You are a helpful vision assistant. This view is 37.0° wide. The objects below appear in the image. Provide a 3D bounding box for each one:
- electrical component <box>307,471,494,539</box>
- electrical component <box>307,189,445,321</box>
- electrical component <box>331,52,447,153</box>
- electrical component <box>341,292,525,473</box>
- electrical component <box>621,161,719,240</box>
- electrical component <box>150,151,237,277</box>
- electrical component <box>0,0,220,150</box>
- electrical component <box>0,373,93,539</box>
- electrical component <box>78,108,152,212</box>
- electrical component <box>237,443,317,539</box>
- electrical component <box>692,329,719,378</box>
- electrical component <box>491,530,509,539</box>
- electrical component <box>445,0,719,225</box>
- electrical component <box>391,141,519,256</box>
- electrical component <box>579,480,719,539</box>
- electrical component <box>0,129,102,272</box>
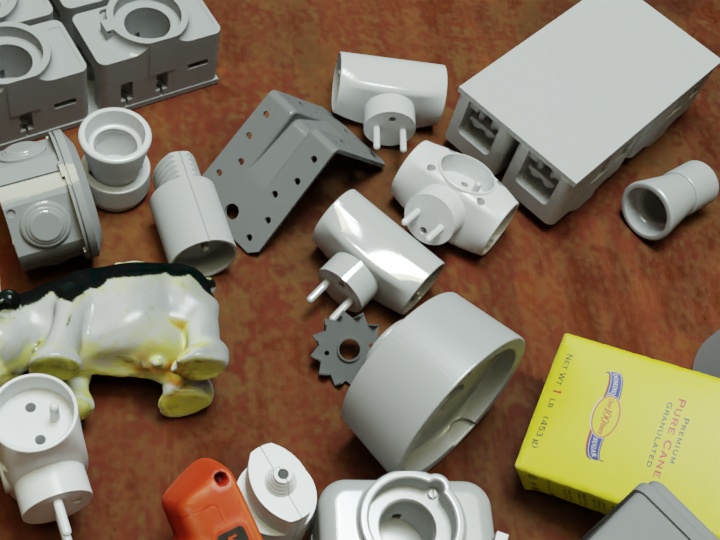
[{"bbox_3d":[0.023,0.146,0.585,0.095,0.059,0.053,3,57,-10],"label":"electrical component"},{"bbox_3d":[0.000,0.000,0.685,0.077,0.043,0.079,40,66,11],"label":"electrical component"},{"bbox_3d":[0.021,-0.116,0.765,0.077,0.043,0.079,6,57,-9],"label":"electrical component"},{"bbox_3d":[0.036,0.062,0.617,0.060,0.108,0.108,41,58,21],"label":"electrical component"},{"bbox_3d":[0.225,-0.053,0.771,0.065,0.044,0.044,-26,66,-31],"label":"electrical component"},{"bbox_3d":[-0.111,-0.039,0.686,0.043,0.043,0.081,-12,61,-19],"label":"electrical component"},{"bbox_3d":[-0.202,-0.159,0.735,0.186,0.060,0.105,-23,65,-24],"label":"electrical component"},{"bbox_3d":[-0.163,0.105,0.560,0.044,0.077,0.079,-15,63,-21],"label":"electrical component"},{"bbox_3d":[-0.157,-0.070,0.689,0.045,0.055,0.045,6,57,-9],"label":"electrical component"},{"bbox_3d":[-0.046,0.123,0.571,0.043,0.081,0.043,6,57,-9],"label":"electrical component"},{"bbox_3d":[0.277,0.068,0.690,0.108,0.060,0.108,6,56,-9],"label":"electrical component"},{"bbox_3d":[0.034,0.181,0.527,0.063,0.121,0.078,19,55,4],"label":"electrical component"},{"bbox_3d":[0.163,-0.124,0.791,0.105,0.060,0.186,43,59,16],"label":"electrical component"},{"bbox_3d":[0.055,-0.042,0.717,0.077,0.044,0.079,36,40,12],"label":"electrical component"},{"bbox_3d":[0.157,0.180,0.562,0.056,0.108,0.108,-36,71,-26],"label":"electrical component"},{"bbox_3d":[-0.190,-0.041,0.649,0.051,0.080,0.080,-18,63,-16],"label":"electrical component"}]
